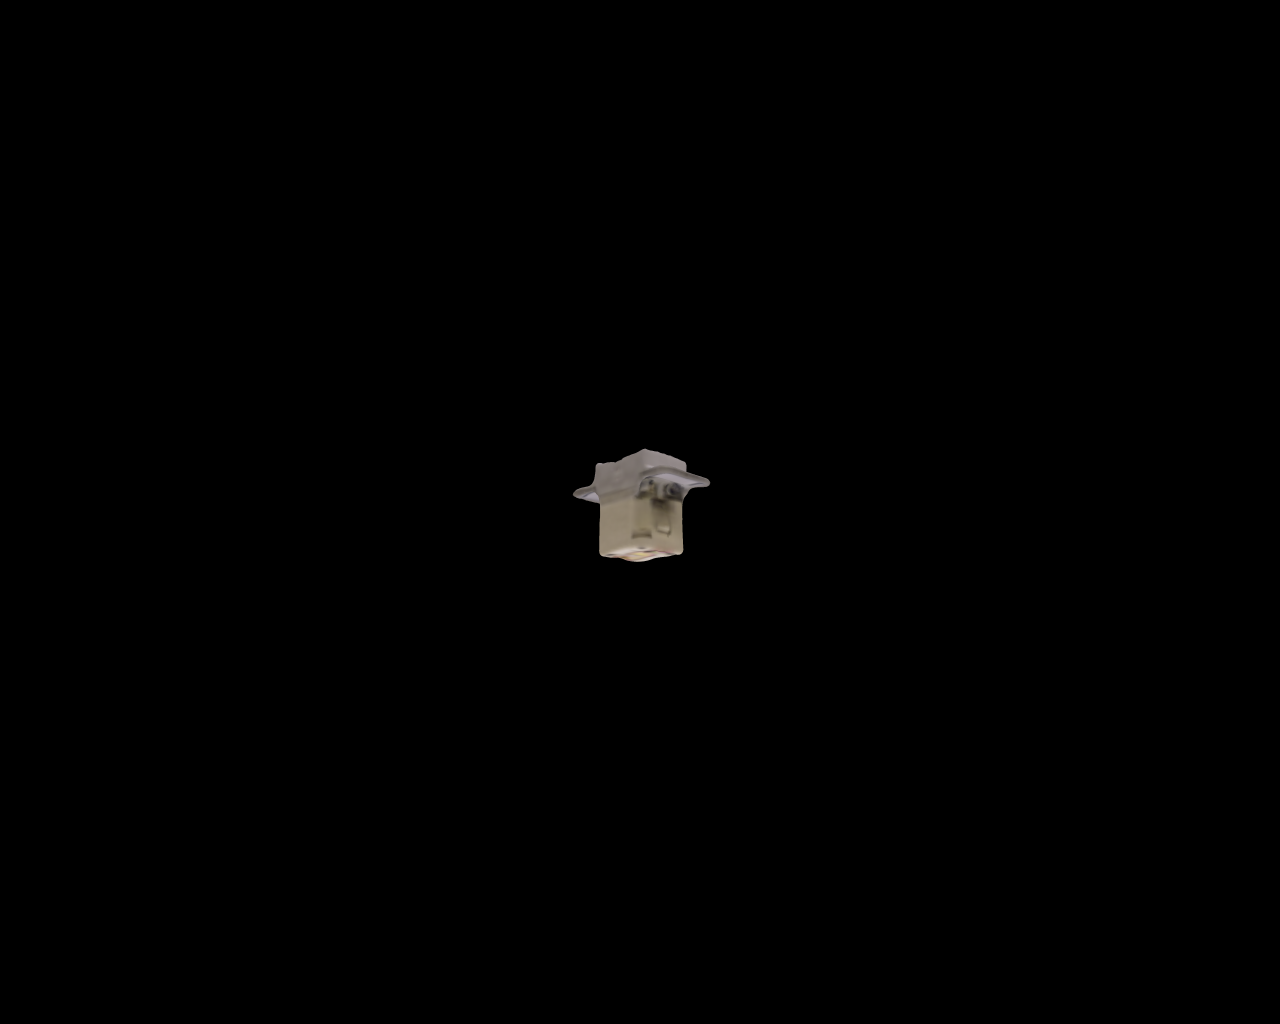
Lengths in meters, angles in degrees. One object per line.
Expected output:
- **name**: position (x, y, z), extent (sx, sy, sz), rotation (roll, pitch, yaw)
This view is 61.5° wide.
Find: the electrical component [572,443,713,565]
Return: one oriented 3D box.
- **electrical component**: position (0.001, -0.003, 0.650), extent (0.042, 0.064, 0.081), rotation (14, -20, -42)
